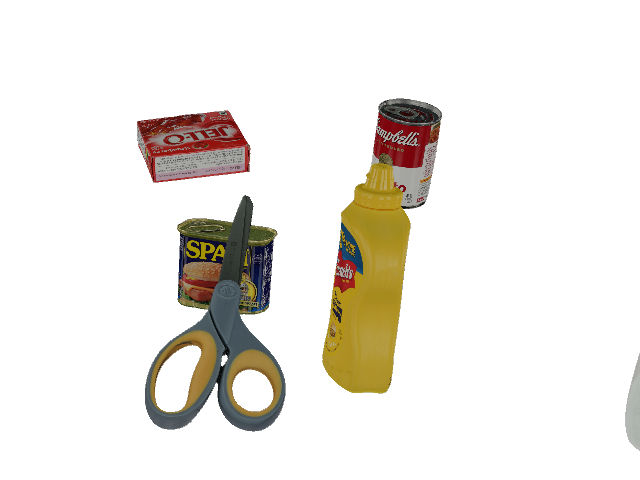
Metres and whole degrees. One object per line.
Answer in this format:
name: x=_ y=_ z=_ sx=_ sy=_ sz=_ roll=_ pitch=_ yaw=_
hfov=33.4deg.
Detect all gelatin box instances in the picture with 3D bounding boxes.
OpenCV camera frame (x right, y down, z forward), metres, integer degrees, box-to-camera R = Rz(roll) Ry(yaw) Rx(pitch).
gelatin box: x=-0.114 y=-0.085 z=0.953 sx=0.089 sy=0.030 sz=0.073 roll=-9 pitch=34 yaw=-16

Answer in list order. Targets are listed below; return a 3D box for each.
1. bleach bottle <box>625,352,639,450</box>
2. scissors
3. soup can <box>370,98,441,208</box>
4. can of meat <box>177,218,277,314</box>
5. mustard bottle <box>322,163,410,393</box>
bleach bottle: x=0.277 y=0.069 z=0.724 sx=0.103 sy=0.068 sz=0.250 roll=11 pitch=23 yaw=23
scissors: x=-0.048 y=0.050 z=0.712 sx=0.096 sy=0.016 sz=0.201 roll=21 pitch=48 yaw=9
soup can: x=0.090 y=-0.094 z=1.153 sx=0.068 sy=0.102 sz=0.068 roll=5 pitch=29 yaw=-3
can of meat: x=-0.100 y=0.028 z=1.122 sx=0.102 sy=0.084 sz=0.057 roll=8 pitch=16 yaw=13
mustard bottle: x=0.042 y=0.028 z=0.919 sx=0.058 sy=0.192 sz=0.096 roll=3 pitch=18 yaw=-12
